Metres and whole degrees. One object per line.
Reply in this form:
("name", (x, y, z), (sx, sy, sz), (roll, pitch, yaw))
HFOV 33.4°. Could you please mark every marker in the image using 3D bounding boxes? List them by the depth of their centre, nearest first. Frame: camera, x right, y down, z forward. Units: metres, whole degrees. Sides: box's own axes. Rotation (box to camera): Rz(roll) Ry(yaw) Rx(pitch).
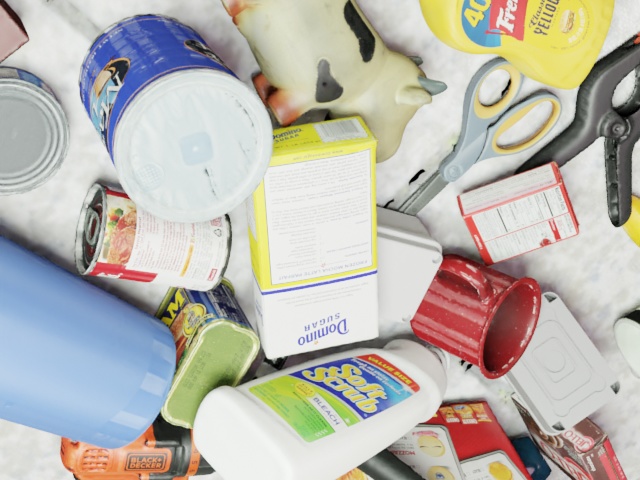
("marker", (-0.032, 0.090, 0.892), (0.020, 0.020, 0.121), (39, 75, -33))

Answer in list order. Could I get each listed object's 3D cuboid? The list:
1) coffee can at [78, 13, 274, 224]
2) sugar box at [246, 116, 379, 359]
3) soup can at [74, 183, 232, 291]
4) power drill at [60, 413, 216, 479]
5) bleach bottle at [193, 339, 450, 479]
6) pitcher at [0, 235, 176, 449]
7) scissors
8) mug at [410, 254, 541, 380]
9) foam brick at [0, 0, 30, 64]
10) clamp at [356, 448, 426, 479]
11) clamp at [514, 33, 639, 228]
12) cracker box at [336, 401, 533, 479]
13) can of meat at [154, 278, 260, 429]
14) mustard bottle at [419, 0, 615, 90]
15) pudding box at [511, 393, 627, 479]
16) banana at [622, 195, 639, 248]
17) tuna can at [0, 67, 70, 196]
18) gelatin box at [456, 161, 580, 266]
("coffee can", (-0.102, -0.086, 0.725), (0.102, 0.140, 0.103), (-10, 119, -18))
("sugar box", (-0.005, 0.001, 0.792), (0.093, 0.048, 0.176), (-10, 126, -12))
("soup can", (-0.125, -0.001, 0.803), (0.102, 0.069, 0.068), (10, 111, -27))
("power drill", (-0.141, 0.234, 0.926), (0.184, 0.057, 0.188), (5, 110, -21))
("bleach bottle", (0.021, 0.130, 0.870), (0.250, 0.103, 0.068), (-19, 141, -48))
("pitcher", (-0.234, 0.069, 0.769), (0.242, 0.149, 0.145), (30, 86, -35))
("scissors", (0.109, -0.078, 0.891), (0.201, 0.016, 0.096), (-30, 119, -1))
("mug", (0.127, 0.055, 0.909), (0.093, 0.082, 0.117), (-53, 142, -18))
("foam brick", (-0.234, -0.149, 0.690), (0.051, 0.053, 0.078), (-38, 123, -1))
("clamp", (0.021, 0.166, 0.911), (0.209, 0.164, 0.036), (7, 127, -14))
("clamp", (0.256, -0.092, 0.930), (0.120, 0.039, 0.171), (24, 107, -28))
("cracker box", (0.111, 0.244, 0.938), (0.164, 0.214, 0.072), (0, 129, -24))
("can of meat", (-0.098, 0.088, 0.850), (0.057, 0.084, 0.102), (22, 106, -30))
("mustard bottle", (0.135, -0.187, 0.820), (0.191, 0.058, 0.096), (15, 101, -27))
("pudding box", (0.242, 0.196, 1.028), (0.039, 0.114, 0.090), (-35, 124, -7))
("banana", (0.356, -0.003, 1.023), (0.197, 0.037, 0.069), (4, 93, -26))
("tuna can", (-0.220, -0.076, 0.745), (0.086, 0.034, 0.086), (-10, 119, -18))
("gelatin box", (0.171, -0.022, 0.913), (0.089, 0.030, 0.073), (-20, 137, 13))
